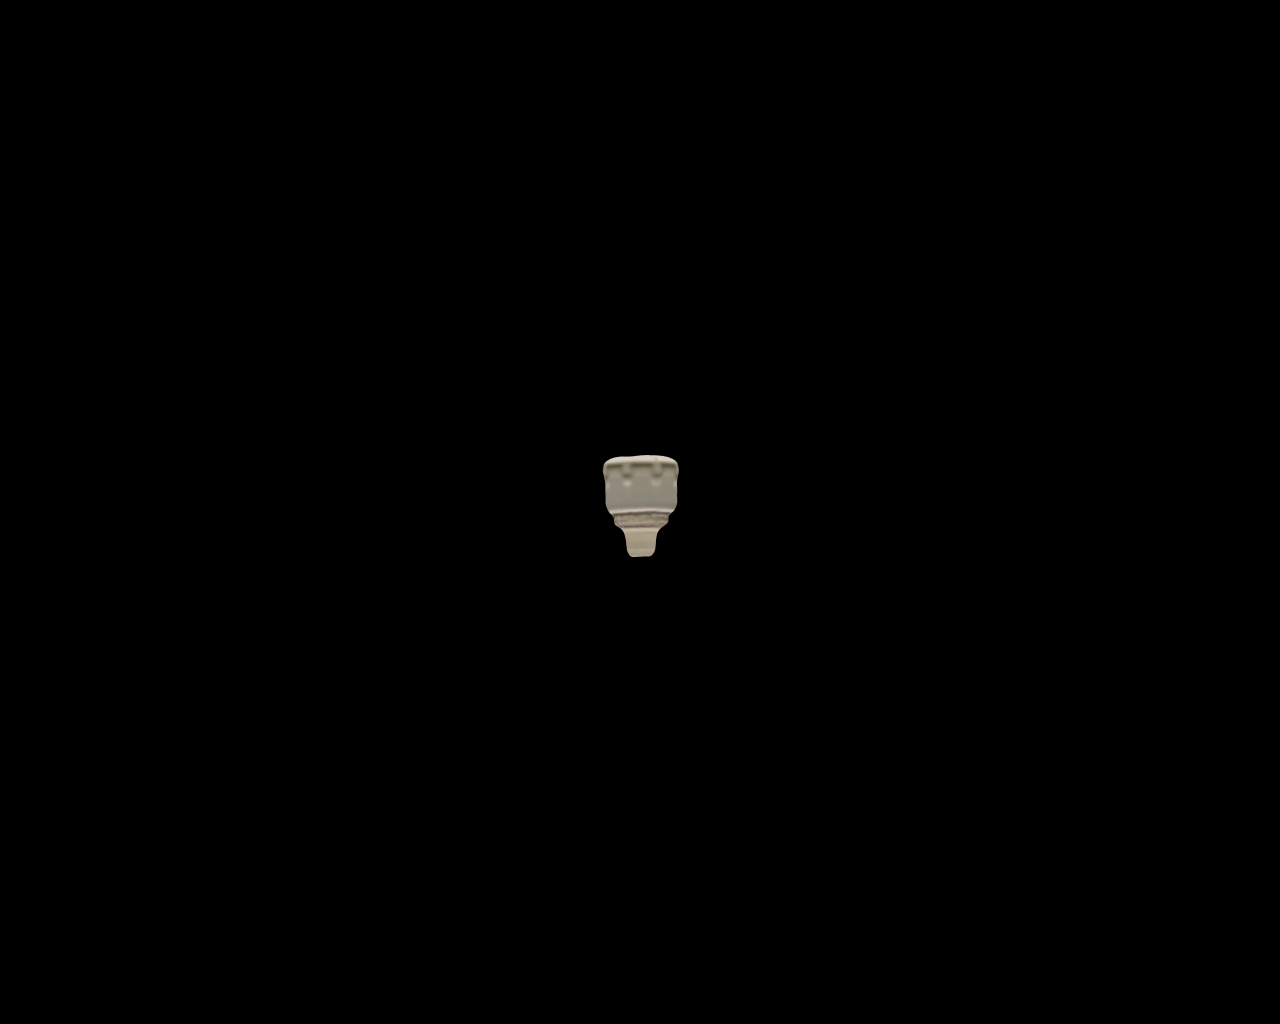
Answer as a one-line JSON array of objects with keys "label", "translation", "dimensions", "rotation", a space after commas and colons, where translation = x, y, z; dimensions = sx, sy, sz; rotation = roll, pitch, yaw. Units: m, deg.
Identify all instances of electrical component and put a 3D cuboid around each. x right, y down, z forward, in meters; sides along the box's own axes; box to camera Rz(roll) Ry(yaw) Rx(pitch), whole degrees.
[{"label": "electrical component", "translation": [0.001, -0.003, 0.650], "dimensions": [0.048, 0.062, 0.048], "rotation": [0, -2, 0]}]
